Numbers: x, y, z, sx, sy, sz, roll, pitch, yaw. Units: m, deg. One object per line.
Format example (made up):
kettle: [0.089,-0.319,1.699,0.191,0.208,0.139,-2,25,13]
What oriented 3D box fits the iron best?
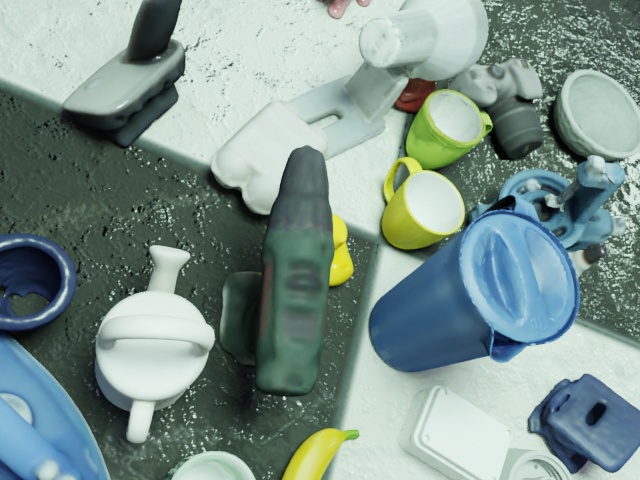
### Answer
iron: [-0.266,0.161,0.486,0.258,0.141,0.119,42,60,-1]

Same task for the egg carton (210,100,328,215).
egg carton: [-0.059,-0.104,0.719,0.107,0.069,0.150,39,60,-3]

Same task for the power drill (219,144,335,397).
power drill: [-0.044,0.046,0.583,0.076,0.208,0.229,7,67,-19]

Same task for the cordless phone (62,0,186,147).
cordless phone: [-0.210,-0.204,0.633,0.094,0.184,0.148,34,61,-5]

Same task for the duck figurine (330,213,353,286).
duck figurine: [0.006,0.002,0.692,0.078,0.086,0.104,-38,86,-30]

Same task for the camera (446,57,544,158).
camera: [0.284,-0.202,0.878,0.143,0.100,0.137,-8,72,-24]

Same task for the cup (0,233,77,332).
cup: [-0.292,0.042,0.551,0.118,0.094,0.092,48,60,2]

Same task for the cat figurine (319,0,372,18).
cat figurine: [0.045,-0.398,0.853,0.128,0.117,0.067,-40,87,-30]

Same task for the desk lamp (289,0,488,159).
desk lamp: [0.090,-0.223,0.744,0.204,0.213,0.118,-32,83,-29]

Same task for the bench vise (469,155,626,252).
bench vise: [0.338,-0.053,0.770,0.208,0.219,0.121,-9,72,-24]

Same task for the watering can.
watering can: [-0.155,0.091,0.529,0.101,0.193,0.173,-11,73,-25]

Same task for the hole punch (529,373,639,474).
hole punch: [0.341,0.232,0.729,0.109,0.091,0.101,-34,84,-29]

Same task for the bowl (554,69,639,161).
bowl: [0.452,-0.196,0.958,0.168,0.074,0.167,8,66,-19]

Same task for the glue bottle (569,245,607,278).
glue bottle: [0.303,0.044,0.743,0.037,0.173,0.078,17,64,-14]

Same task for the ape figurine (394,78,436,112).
ape figurine: [0.142,-0.234,0.839,0.076,0.092,0.078,41,60,-2]
